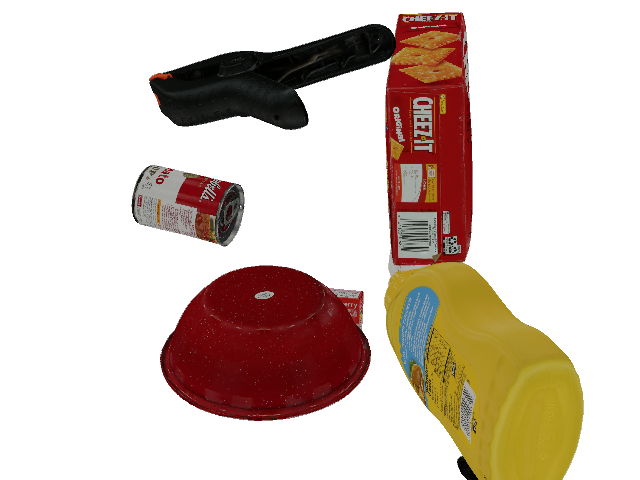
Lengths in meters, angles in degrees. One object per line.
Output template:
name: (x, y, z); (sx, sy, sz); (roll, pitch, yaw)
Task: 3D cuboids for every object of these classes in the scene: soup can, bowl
soup can: (-0.141, -0.038, 1.138); (0.102, 0.068, 0.068); (14, 4, 16)
bowl: (-0.042, 0.065, 0.807); (0.162, 0.055, 0.162); (0, 29, 0)

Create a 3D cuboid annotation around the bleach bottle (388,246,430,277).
bleach bottle: (0.126, -0.065, 1.210); (0.068, 0.251, 0.102); (-1, 24, -13)

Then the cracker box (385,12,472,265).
cracker box: (0.101, -0.099, 0.964); (0.072, 0.164, 0.213); (0, 27, 8)

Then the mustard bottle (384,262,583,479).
mustard bottle: (0.086, 0.068, 0.653); (0.058, 0.096, 0.192); (-8, 27, -18)

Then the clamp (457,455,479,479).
clamp: (0.194, 0.242, 0.858); (0.210, 0.036, 0.164); (1, 34, 24)

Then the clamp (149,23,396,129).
clamp: (-0.047, -0.096, 0.678); (0.172, 0.039, 0.120); (-7, 21, 31)

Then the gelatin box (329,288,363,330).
gelatin box: (-0.005, 0.083, 1.027); (0.089, 0.073, 0.030); (5, 15, 9)
